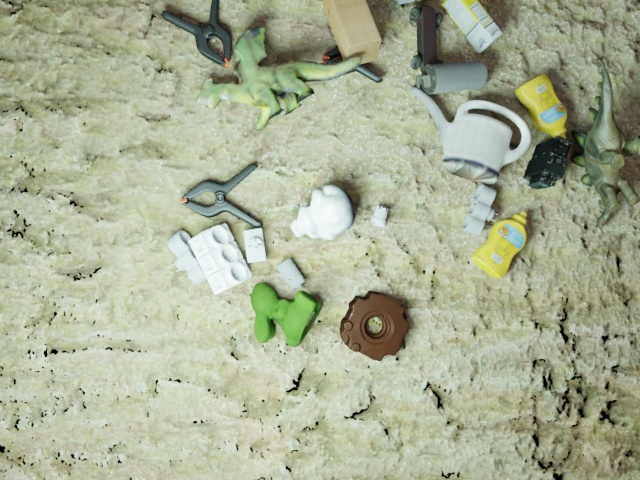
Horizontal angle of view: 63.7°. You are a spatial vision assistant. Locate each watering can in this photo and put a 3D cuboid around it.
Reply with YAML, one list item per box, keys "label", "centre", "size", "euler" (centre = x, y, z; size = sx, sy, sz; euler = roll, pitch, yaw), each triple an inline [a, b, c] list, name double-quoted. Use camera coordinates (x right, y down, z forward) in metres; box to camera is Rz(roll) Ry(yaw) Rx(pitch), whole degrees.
- label: "watering can"
  centre: [0.384, -0.279, 1.383]
  size: [0.348, 0.103, 0.226]
  euler: [18, 81, 7]

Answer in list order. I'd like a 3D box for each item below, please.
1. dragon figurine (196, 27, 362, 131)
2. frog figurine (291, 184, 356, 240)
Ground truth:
- label: "dragon figurine"
  centre: [-0.124, -0.433, 1.304]
  size: [0.410, 0.122, 0.243]
  euler: [-32, 90, 0]
- label: "frog figurine"
  centre: [0.004, -0.066, 1.305]
  size: [0.160, 0.123, 0.135]
  euler: [-17, 108, -19]
